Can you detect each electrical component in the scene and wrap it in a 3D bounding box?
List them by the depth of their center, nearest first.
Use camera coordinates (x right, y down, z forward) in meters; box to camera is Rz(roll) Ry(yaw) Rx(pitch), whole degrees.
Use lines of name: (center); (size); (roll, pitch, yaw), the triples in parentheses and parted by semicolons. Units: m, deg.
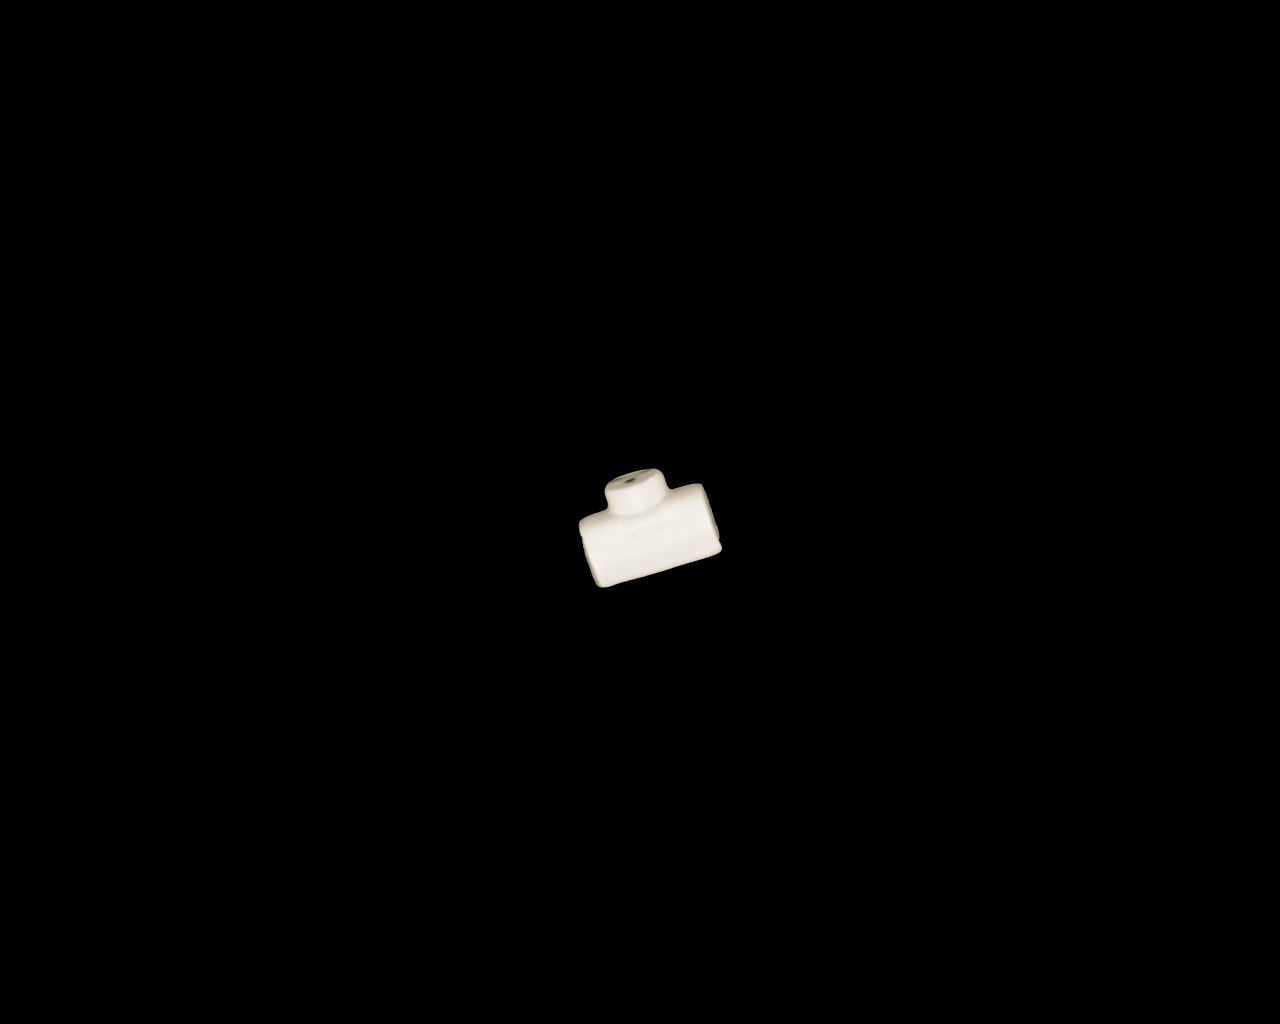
electrical component: (0.001, -0.003, 0.650); (0.077, 0.079, 0.043); (-18, 11, 4)
